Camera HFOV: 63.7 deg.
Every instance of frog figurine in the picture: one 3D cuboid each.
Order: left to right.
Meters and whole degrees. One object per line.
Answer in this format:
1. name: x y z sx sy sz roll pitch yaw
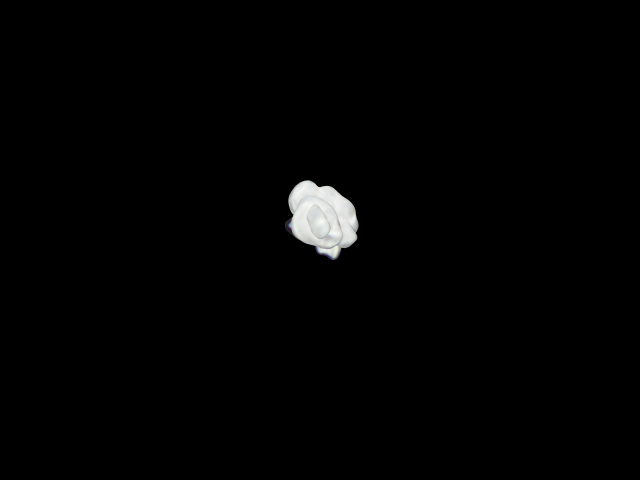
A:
1. frog figurine: 0.003 -0.043 0.850 0.123 0.139 0.157 -33 -15 -10
